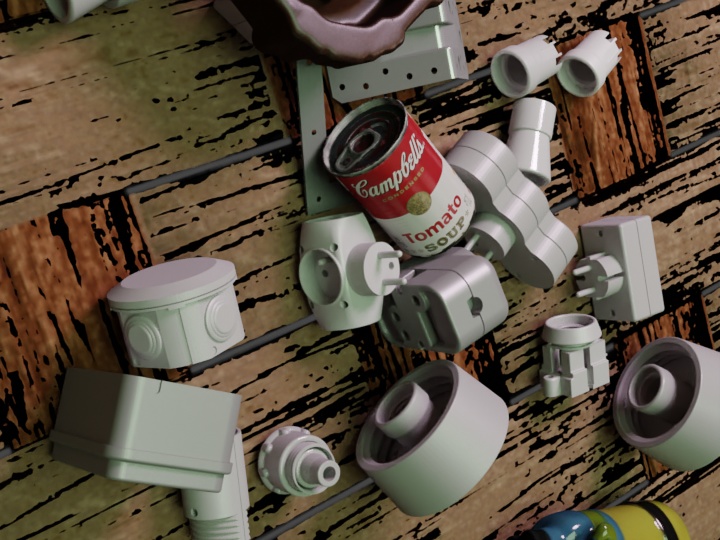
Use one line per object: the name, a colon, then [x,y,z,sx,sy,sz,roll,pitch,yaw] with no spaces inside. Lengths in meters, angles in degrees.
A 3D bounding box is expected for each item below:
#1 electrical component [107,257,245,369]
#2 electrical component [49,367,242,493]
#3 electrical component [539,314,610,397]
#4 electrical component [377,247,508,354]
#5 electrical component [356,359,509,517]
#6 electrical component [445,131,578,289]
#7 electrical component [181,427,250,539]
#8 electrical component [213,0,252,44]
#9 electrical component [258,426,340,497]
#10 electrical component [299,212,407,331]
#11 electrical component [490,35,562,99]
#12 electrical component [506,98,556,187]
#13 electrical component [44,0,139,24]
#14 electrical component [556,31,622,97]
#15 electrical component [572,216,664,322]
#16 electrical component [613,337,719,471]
electrical component: [-0.113,0.025,0.672,0.080,0.080,0.051,-21,107,-31]
electrical component: [-0.130,0.094,0.642,0.078,0.113,0.057,15,80,-33]
electrical component: [0.175,0.068,0.882,0.066,0.048,0.055,-16,107,-32]
electrical component: [0.058,0.021,0.773,0.059,0.095,0.053,-31,107,-29]
electrical component: [0.045,0.112,0.763,0.060,0.108,0.108,44,68,-20]
electrical component: [0.105,-0.033,0.829,0.138,0.052,0.073,48,66,-24]
electrical component: [-0.095,0.148,0.707,0.043,0.043,0.081,-10,96,-33]
electrical component: [-0.046,-0.180,0.731,0.077,0.047,0.065,42,69,-27]
electrical component: [-0.037,0.134,0.733,0.048,0.062,0.048,-1,91,-33]
electrical component: [0.000,0.000,0.745,0.044,0.079,0.077,-18,101,-46]
electrical component: [0.133,-0.163,0.853,0.046,0.040,0.040,-32,108,-34]
electrical component: [0.134,-0.103,0.855,0.044,0.044,0.065,19,76,-32]
electrical component: [-0.163,-0.179,0.655,0.055,0.045,0.045,-28,106,-30]
electrical component: [0.191,-0.172,0.892,0.046,0.040,0.040,-47,114,-30]
electrical component: [0.207,0.003,0.900,0.076,0.047,0.083,-16,100,-32]
electrical component: [0.261,0.108,0.905,0.060,0.108,0.108,25,77,-25]
